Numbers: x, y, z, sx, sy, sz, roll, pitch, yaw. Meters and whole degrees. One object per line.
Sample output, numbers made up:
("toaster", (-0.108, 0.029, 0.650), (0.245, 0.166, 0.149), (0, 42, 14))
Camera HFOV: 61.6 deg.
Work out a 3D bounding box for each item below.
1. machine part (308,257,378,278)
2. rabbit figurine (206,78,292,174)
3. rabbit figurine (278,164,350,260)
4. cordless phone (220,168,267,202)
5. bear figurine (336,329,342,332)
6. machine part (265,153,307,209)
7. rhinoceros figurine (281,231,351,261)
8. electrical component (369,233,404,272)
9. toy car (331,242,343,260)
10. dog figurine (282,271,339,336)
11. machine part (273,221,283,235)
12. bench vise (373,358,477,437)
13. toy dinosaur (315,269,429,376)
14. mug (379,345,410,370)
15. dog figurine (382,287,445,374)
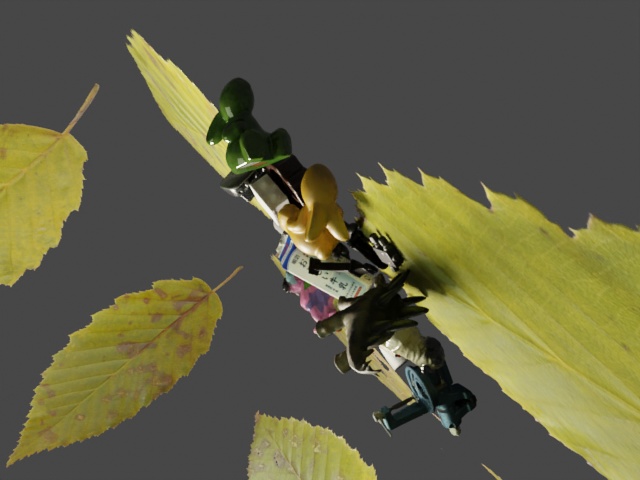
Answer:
("machine part", (0.046, 0.057, 1.106), (0.139, 0.039, 0.084), (2, 177, 18))
("rabbit figurine", (-0.147, -0.224, 1.050), (0.159, 0.121, 0.170), (-14, 91, 52))
("rabbit figurine", (-0.009, -0.055, 1.009), (0.162, 0.122, 0.173), (-105, 18, -48))
("cordless phone", (-0.169, -0.177, 1.205), (0.089, 0.146, 0.184), (39, 169, 12))
("bear figurine", (0.038, 0.151, 1.476), (0.132, 0.120, 0.195), (-21, 86, 61))
("machine part", (-0.050, -0.117, 1.169), (0.179, 0.056, 0.179), (49, 171, 10))
("rhinoceros figurine", (-0.009, 0.016, 1.350), (0.190, 0.073, 0.112), (27, -179, 13))
("electrical component", (0.129, 0.027, 1.009), (0.094, 0.021, 0.063), (55, 168, -22))
("toy car", (-0.002, -0.004, 1.205), (0.089, 0.053, 0.202), (19, -169, -10))
("dog figurine", (0.007, 0.122, 1.361), (0.219, 0.191, 0.108), (66, -164, 17))
("machine part", (-0.056, -0.021, 1.491), (0.243, 0.079, 0.079), (41, 167, 43))
("bench vise", (0.243, 0.389, 1.280), (0.129, 0.241, 0.223), (36, 148, 66))
("toy dinosaur", (0.094, 0.146, 0.984), (0.105, 0.198, 0.471), (51, -158, -7))
("mug", (0.213, 0.292, 1.498), (0.107, 0.081, 0.109), (52, -152, 16))
("dog figurine", (0.190, 0.205, 1.228), (0.190, 0.121, 0.172), (36, -151, -19))
